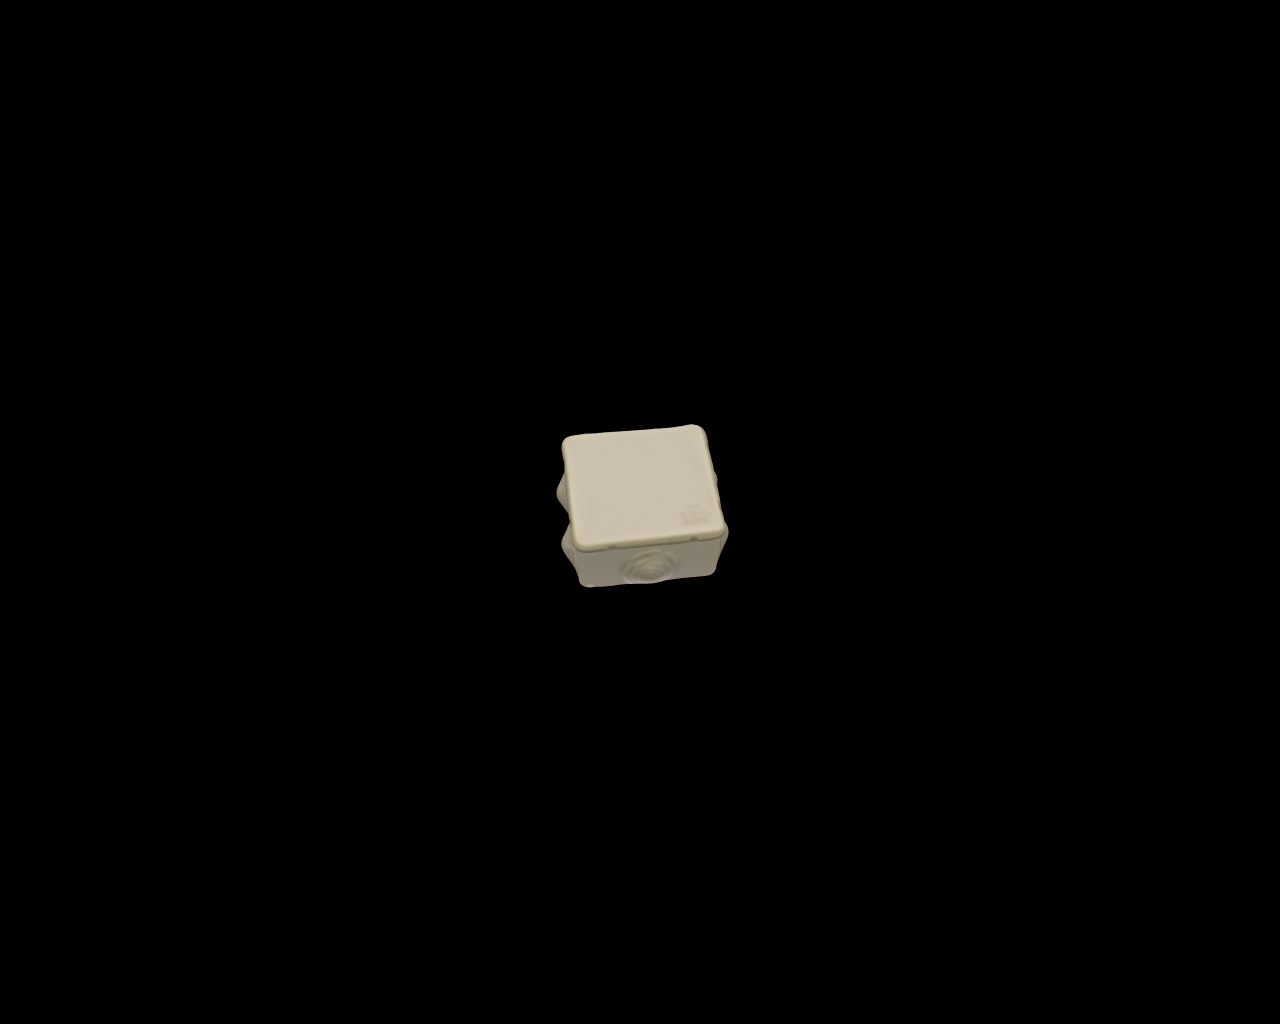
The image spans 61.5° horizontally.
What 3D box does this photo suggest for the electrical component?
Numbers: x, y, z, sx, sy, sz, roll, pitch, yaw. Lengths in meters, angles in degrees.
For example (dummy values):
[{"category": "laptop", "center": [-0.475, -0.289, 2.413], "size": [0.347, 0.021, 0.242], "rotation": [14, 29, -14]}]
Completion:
[{"category": "electrical component", "center": [0.001, -0.003, 0.650], "size": [0.100, 0.100, 0.048], "rotation": [-5, -39, -4]}]
